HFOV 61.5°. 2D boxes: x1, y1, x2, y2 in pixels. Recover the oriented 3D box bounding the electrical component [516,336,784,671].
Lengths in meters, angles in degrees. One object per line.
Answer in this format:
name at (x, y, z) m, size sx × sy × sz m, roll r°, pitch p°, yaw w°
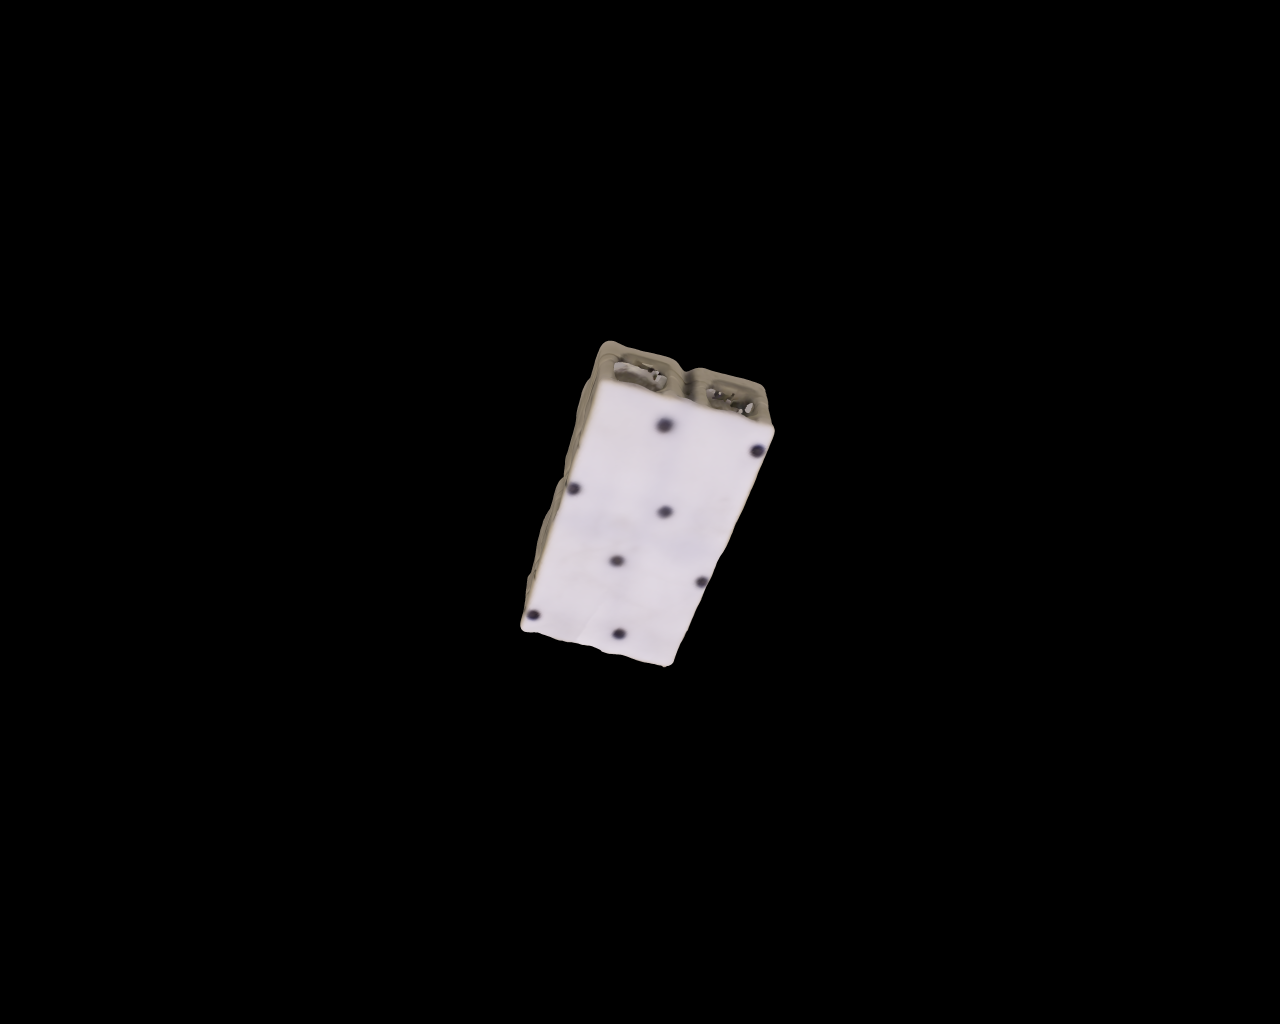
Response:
electrical component at (0.001, -0.003, 0.650) m, size 0.105 × 0.186 × 0.060 m, roll 15°, pitch 32°, yaw -9°
